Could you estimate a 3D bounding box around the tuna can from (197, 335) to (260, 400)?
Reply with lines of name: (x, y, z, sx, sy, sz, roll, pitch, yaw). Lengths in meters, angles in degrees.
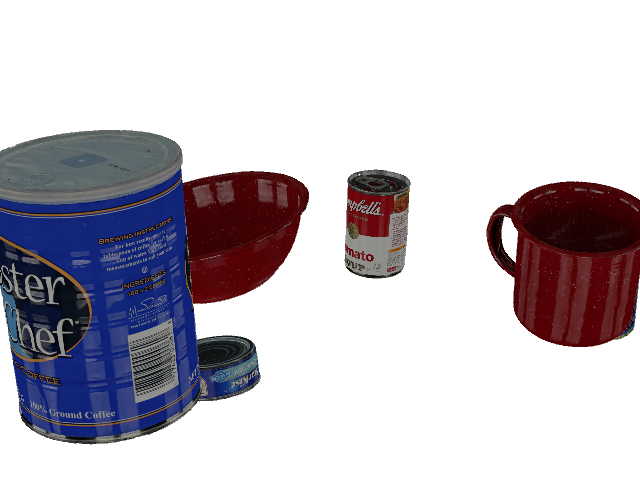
tuna can: (-0.101, 0.120, 1.013, 0.086, 0.034, 0.086, -6, 15, 2)

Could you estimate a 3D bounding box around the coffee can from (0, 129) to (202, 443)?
coffee can: (-0.119, 0.022, 0.573, 0.103, 0.140, 0.103, -2, 22, 1)

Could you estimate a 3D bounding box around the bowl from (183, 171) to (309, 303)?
bowl: (-0.082, 0.003, 0.822, 0.162, 0.055, 0.162, -11, 24, 5)

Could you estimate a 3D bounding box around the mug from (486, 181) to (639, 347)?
mug: (0.164, 0.014, 0.730, 0.117, 0.081, 0.093, 22, 41, 32)

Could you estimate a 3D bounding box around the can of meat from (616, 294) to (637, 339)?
can of meat: (0.229, 0.034, 0.938, 0.102, 0.084, 0.057, 15, 27, 34)

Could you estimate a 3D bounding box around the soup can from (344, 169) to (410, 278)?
soup can: (0.061, -0.018, 1.165, 0.068, 0.102, 0.068, 2, 25, -1)
